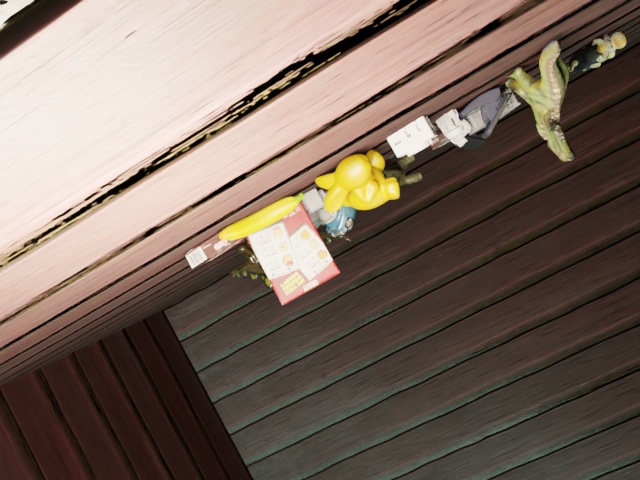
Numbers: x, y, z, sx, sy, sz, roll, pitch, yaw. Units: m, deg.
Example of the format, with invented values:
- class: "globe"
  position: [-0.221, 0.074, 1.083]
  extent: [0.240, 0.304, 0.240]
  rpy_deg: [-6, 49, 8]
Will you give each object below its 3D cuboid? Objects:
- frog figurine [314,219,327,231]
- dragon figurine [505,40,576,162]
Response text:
- class: "frog figurine"
  position: [0.006, -0.095, 1.897]
  extent: [0.160, 0.120, 0.139]
  rpy_deg: [17, -139, 38]
- class: "dragon figurine"
  position: [0.515, -0.290, 1.130]
  extent: [0.121, 0.242, 0.414]
  rpy_deg: [-25, -178, 19]
